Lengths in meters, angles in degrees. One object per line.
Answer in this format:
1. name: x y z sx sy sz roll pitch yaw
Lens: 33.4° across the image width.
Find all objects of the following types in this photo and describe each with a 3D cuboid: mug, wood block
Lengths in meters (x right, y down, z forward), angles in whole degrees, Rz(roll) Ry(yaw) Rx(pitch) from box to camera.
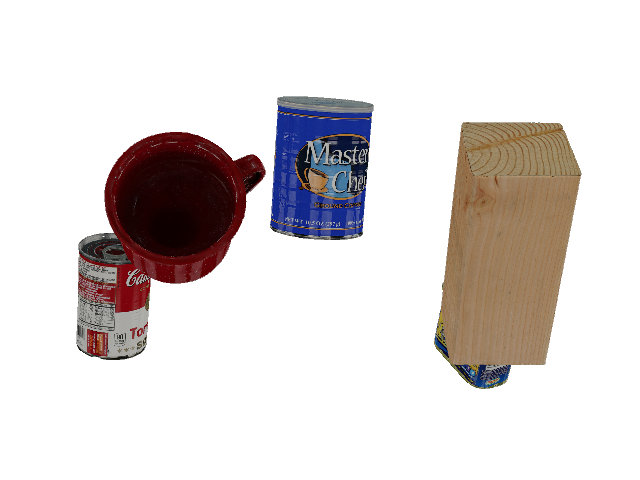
1. mug: -0.090 -0.024 0.743 0.117 0.093 0.081 -33 -9 -15
2. wood block: 0.164 0.006 0.953 0.091 0.206 0.090 0 35 -1

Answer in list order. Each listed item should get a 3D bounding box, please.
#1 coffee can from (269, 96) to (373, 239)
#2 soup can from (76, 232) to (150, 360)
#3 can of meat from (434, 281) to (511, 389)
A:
1. coffee can: 0.000 -0.079 1.144 0.103 0.140 0.103 4 12 -1
2. soup can: -0.194 0.052 0.998 0.068 0.102 0.068 6 21 -2
3. can of meat: 0.171 0.101 1.168 0.057 0.084 0.102 -13 40 -25
